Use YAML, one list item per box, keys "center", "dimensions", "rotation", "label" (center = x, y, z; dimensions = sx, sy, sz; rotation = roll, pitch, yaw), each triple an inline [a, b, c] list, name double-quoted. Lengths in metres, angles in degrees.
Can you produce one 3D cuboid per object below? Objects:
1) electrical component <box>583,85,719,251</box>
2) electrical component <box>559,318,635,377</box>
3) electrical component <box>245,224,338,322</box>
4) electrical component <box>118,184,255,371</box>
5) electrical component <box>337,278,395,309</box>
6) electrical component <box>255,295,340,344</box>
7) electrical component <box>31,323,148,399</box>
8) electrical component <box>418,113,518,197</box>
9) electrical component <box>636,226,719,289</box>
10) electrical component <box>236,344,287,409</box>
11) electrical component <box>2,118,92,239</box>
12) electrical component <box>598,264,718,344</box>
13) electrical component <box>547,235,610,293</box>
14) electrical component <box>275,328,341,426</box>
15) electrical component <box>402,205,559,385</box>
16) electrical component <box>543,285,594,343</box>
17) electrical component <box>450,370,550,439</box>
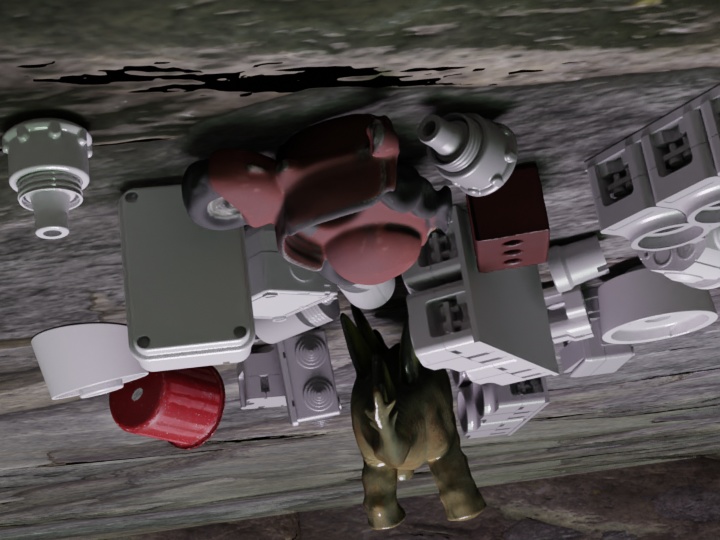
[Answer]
- center: [0.238, -0.068, 0.713]
  dimensions: [0.089, 0.061, 0.150]
  rotation: [4, 158, -34]
  label: "electrical component"
- center: [0.252, 0.074, 1.157]
  dimensions: [0.061, 0.061, 0.096]
  rotation: [-7, 162, -4]
  label: "electrical component"
- center: [-0.069, 0.001, 0.797]
  dimensions: [0.062, 0.061, 0.096]
  rotation: [4, 163, -36]
  label: "electrical component"
- center: [-0.112, 0.004, 0.693]
  dimensions: [0.078, 0.113, 0.057]
  rotation: [-6, 165, -8]
  label: "electrical component"
- center: [0.000, 0.000, 0.845]
  dimensions: [0.043, 0.043, 0.081]
  rotation: [-11, 162, 8]
  label: "electrical component"
- center: [-0.051, 0.031, 0.916]
  dimensions: [0.081, 0.043, 0.043]
  rotation: [-23, 157, 36]
  label: "electrical component"
- center: [-0.247, 0.083, 0.994]
  dimensions: [0.099, 0.064, 0.099]
  rotation: [-16, 174, -2]
  label: "electrical component"
- center: [0.061, -0.074, 0.645]
  dimensions: [0.048, 0.048, 0.062]
  rotation: [-23, 150, 37]
  label: "electrical component"
- center: [0.253, -0.028, 0.817]
  dimensions: [0.051, 0.080, 0.080]
  rotation: [11, 154, -34]
  label: "electrical component"
- center: [-0.080, 0.110, 1.126]
  dimensions: [0.089, 0.055, 0.050]
  rotation: [-3, 161, -17]
  label: "electrical component"
- center: [-0.170, -0.049, 0.587]
  dimensions: [0.048, 0.062, 0.048]
  rotation: [-8, 162, -2]
  label: "electrical component"
- center: [0.280, 0.027, 1.026]
  dimensions: [0.108, 0.060, 0.108]
  rotation: [-7, 162, -2]
  label: "electrical component"
- center: [0.185, -0.006, 0.918]
  dimensions: [0.046, 0.040, 0.040]
  rotation: [-19, 160, 13]
  label: "electrical component"
- center: [-0.051, 0.104, 1.050]
  dimensions: [0.048, 0.099, 0.099]
  rotation: [-10, 174, -6]
  label: "electrical component"
- center: [0.095, 0.029, 0.875]
  dimensions: [0.060, 0.105, 0.186]
  rotation: [-17, 160, 24]
  label: "electrical component"
- center: [0.191, 0.043, 1.044]
  dimensions: [0.057, 0.058, 0.078]
  rotation: [-16, 161, 12]
  label: "electrical component"
- center: [0.143, 0.113, 1.156]
  dimensions: [0.060, 0.105, 0.186]
  rotation: [-6, 162, -7]
  label: "electrical component"
